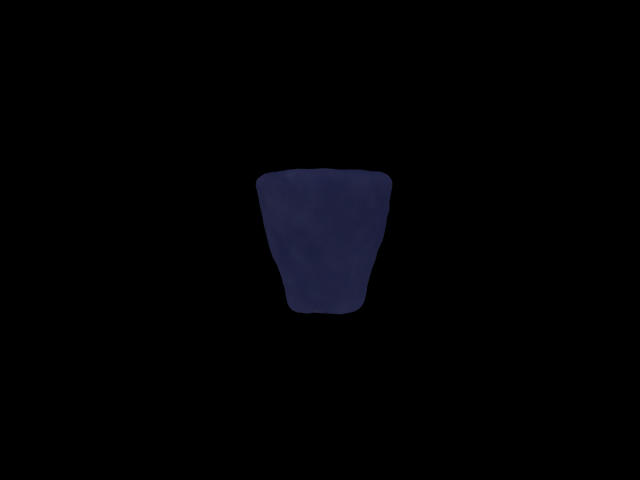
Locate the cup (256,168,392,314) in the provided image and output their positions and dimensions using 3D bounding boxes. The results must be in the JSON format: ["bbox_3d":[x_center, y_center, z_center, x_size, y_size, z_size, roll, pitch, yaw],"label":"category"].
[{"bbox_3d":[0.004,0.001,0.400,0.091,0.095,0.118,0,2,4],"label":"cup"}]
